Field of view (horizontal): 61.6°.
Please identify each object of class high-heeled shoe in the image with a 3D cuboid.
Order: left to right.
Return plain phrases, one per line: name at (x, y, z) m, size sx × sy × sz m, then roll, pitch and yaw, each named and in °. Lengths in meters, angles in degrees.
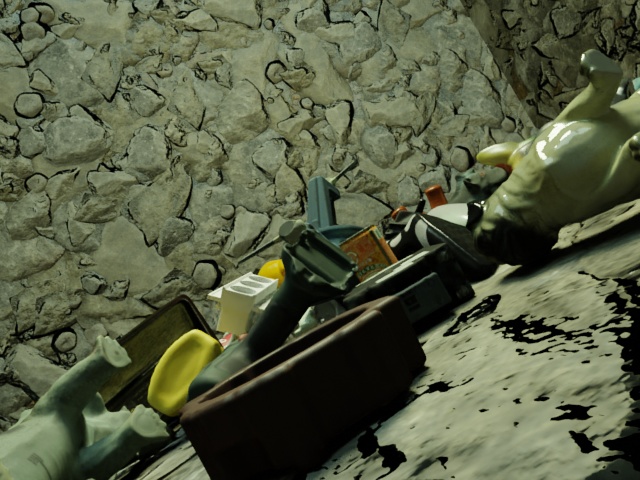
high-heeled shoe at (0.130, 0.038, 0.666) m, size 0.249 × 0.086 × 0.145 m, roll -104°, pitch 29°, yaw -70°

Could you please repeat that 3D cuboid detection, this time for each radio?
radio at (-0.244, 0.190, 0.761) m, size 0.073 × 0.131 × 0.229 m, roll -31°, pitch 7°, yaw 37°

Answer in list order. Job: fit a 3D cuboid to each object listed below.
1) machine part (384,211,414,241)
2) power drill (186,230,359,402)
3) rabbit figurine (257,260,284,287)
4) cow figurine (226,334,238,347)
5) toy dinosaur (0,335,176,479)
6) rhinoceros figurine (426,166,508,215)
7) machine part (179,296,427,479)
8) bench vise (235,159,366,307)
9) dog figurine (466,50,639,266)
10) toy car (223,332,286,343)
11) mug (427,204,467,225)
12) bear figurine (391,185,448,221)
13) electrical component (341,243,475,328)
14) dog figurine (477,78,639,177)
machine part at (0.130, -0.011, 0.870) m, size 0.084 × 0.039 × 0.139 m, roll -64°, pitch -9°, yaw 6°
power drill at (-0.049, 0.090, 0.584) m, size 0.207 × 0.086 × 0.232 m, roll -49°, pitch -3°, yaw 17°
rabbit figurine at (-0.084, 0.134, 1.113) m, size 0.162 × 0.122 × 0.173 m, roll -48°, pitch 22°, yaw 56°
cow figurine at (-0.107, 0.167, 0.840) m, size 0.068 × 0.098 × 0.167 m, roll 14°, pitch -4°, yaw 2°
toy dinosaur at (-0.238, 0.202, 0.413) m, size 0.192 × 0.131 × 0.405 m, roll -43°, pitch -1°, yaw 11°
rhinoceros figurine at (0.235, -0.049, 0.825) m, size 0.190 × 0.112 × 0.073 m, roll -38°, pitch -5°, yaw 5°
machine part at (-0.013, 0.101, 0.374) m, size 0.179 × 0.056 × 0.179 m, roll -29°, pitch -4°, yaw -2°
bench vise at (0.007, -0.007, 0.771) m, size 0.129 × 0.241 × 0.223 m, roll -30°, pitch -43°, yaw 32°
dog figurine at (0.235, -0.050, 0.455) m, size 0.172 × 0.121 × 0.190 m, roll 5°, pitch -32°, yaw -13°
toy car at (-0.117, 0.180, 1.019) m, size 0.056 × 0.073 × 0.202 m, roll -25°, pitch -5°, yaw -43°
mug at (0.208, -0.013, 0.731) m, size 0.110 × 0.080 × 0.107 m, roll -14°, pitch 3°, yaw -12°
bear figurine at (0.191, -0.024, 0.981) m, size 0.120 × 0.132 × 0.196 m, roll -35°, pitch -10°, yaw 20°
electrical component at (0.081, 0.054, 0.524) m, size 0.115 × 0.058 × 0.134 m, roll -31°, pitch -2°, yaw 1°
dog figurine at (0.290, -0.102, 0.661) m, size 0.219 × 0.108 × 0.191 m, roll -22°, pitch 0°, yaw 44°
